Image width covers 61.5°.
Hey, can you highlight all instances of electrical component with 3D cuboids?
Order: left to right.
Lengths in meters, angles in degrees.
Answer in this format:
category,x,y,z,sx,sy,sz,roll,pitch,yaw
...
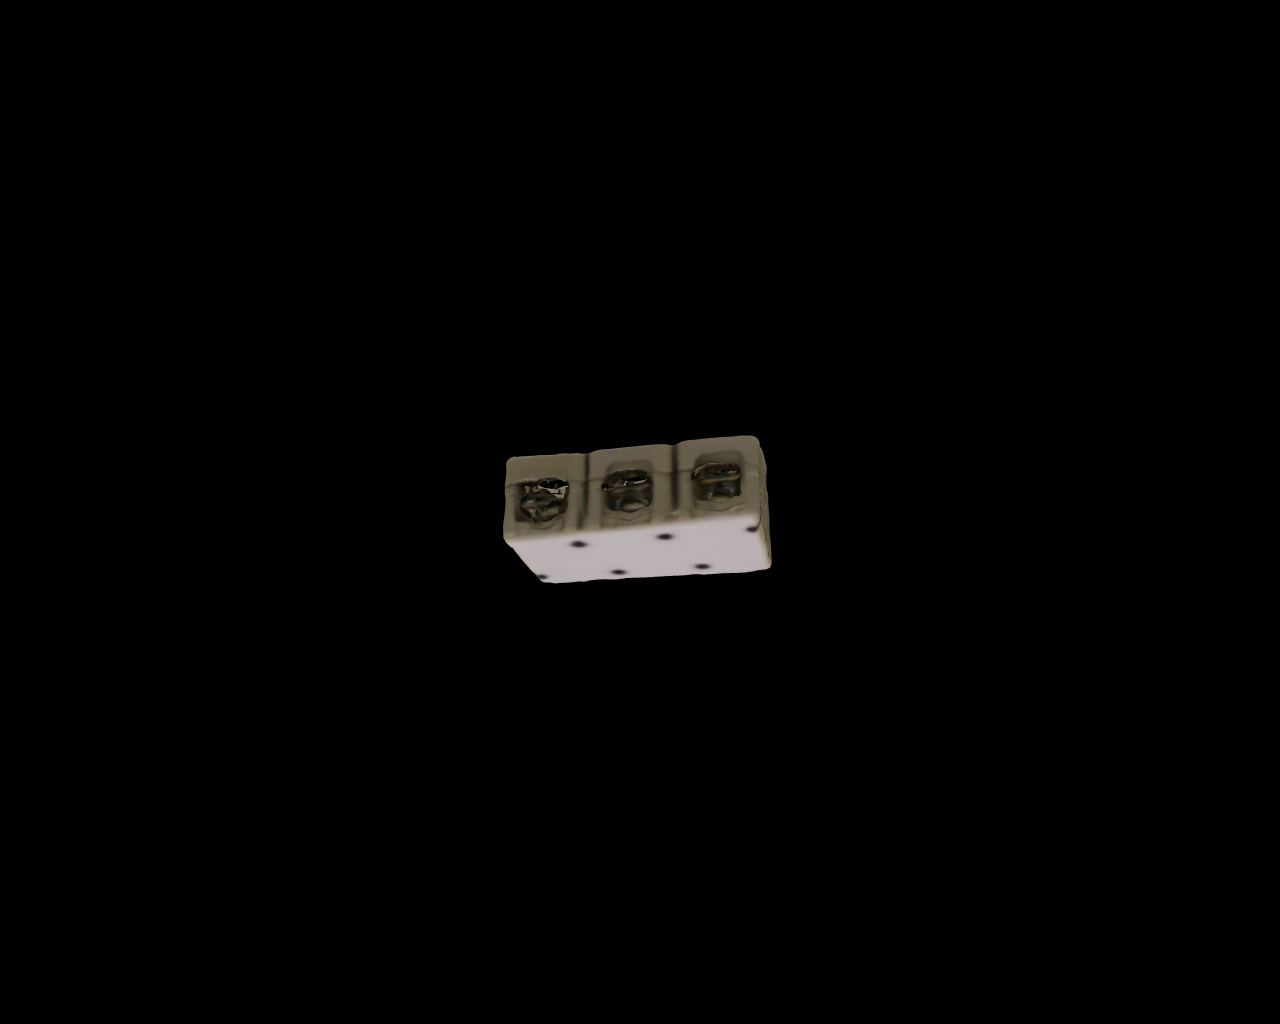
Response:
category,x,y,z,sx,sy,sz,roll,pitch,yaw
electrical component,0.001,-0.003,0.650,0.150,0.062,0.089,-4,-23,9
